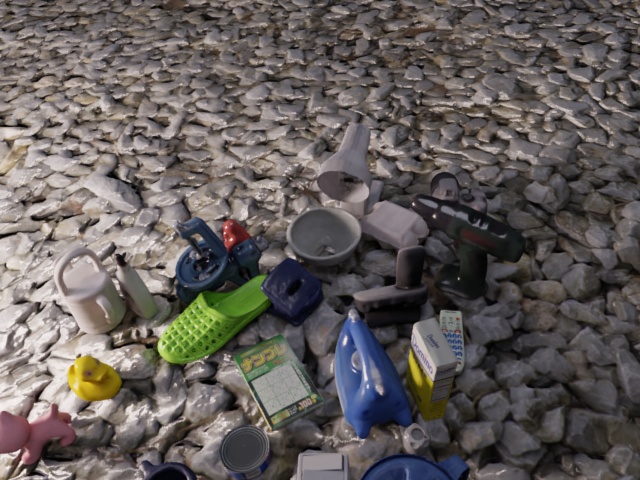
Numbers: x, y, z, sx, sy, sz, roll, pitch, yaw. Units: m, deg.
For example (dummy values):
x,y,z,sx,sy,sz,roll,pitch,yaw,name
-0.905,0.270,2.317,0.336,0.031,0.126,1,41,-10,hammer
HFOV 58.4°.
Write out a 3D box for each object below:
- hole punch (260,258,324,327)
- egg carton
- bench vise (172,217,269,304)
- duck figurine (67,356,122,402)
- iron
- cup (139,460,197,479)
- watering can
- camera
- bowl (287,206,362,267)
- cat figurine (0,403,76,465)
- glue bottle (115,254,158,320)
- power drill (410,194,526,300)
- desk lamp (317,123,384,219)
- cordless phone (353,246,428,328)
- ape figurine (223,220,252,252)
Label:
x,y,z,sx,sy,sz,roll,pitch,yaw,name
-0.054,0.104,1.174,0.100,0.091,0.109,24,52,26,hole punch
0.166,-0.026,1.297,0.150,0.069,0.107,25,53,27,egg carton
-0.218,0.017,1.185,0.208,0.220,0.121,-35,52,-26,bench vise
-0.431,0.249,1.070,0.104,0.086,0.077,13,48,17,duck figurine
0.078,0.210,1.021,0.118,0.142,0.258,-13,46,-7,iron
-0.236,0.401,0.894,0.117,0.095,0.092,31,56,31,cup
-0.476,0.092,1.154,0.172,0.194,0.101,12,48,17,watering can
0.312,-0.104,1.338,0.143,0.101,0.137,0,45,6,camera
0.012,0.005,1.278,0.167,0.075,0.167,-3,45,3,bowl
-0.501,0.325,0.979,0.128,0.118,0.067,-28,49,-21,cat figurine
-0.384,0.088,1.164,0.078,0.173,0.037,26,53,28,glue bottle
0.284,0.017,1.145,0.229,0.209,0.076,17,49,21,power drill
0.076,-0.147,1.325,0.117,0.214,0.203,9,47,14,desk lamp
0.138,0.078,1.115,0.147,0.185,0.094,-12,45,-6,cordless phone
-0.195,-0.011,1.301,0.076,0.092,0.078,14,48,19,ape figurine
